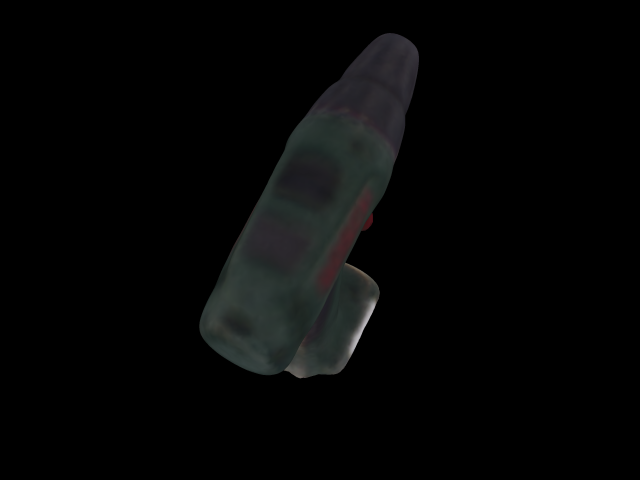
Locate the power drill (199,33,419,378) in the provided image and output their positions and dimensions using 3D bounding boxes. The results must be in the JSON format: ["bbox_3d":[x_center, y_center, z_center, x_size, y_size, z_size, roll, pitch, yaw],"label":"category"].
[{"bbox_3d":[0.004,0.001,0.400,0.075,0.208,0.230,21,58,14],"label":"power drill"}]
